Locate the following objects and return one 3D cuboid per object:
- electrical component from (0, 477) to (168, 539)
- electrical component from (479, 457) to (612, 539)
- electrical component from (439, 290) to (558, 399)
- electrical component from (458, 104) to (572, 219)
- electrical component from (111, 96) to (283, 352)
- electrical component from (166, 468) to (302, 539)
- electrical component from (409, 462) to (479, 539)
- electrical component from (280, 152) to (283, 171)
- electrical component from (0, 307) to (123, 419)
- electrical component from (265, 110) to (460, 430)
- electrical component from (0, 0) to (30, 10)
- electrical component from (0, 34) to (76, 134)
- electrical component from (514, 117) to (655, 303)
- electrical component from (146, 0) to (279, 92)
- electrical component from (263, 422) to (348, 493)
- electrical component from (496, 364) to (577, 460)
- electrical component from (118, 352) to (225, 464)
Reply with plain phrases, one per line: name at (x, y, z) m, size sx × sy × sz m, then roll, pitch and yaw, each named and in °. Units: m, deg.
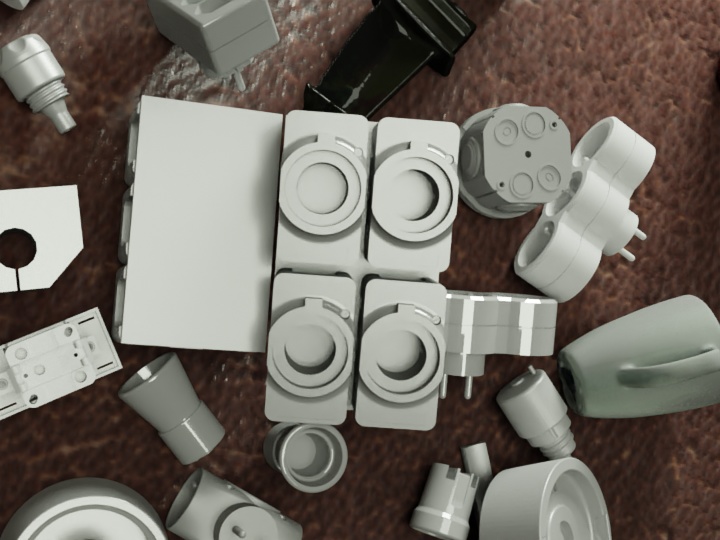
electrical component at (-0.165, 0.183, 0.650) m, size 0.108 × 0.060 × 0.108 m, roll 1°, pitch 86°, yaw -19°
electrical component at (0.121, 0.184, 0.733) m, size 0.108 × 0.060 × 0.108 m, roll 20°, pitch 64°, yaw -50°
electrical component at (0.069, 0.052, 0.740) m, size 0.138 × 0.052 × 0.073 m, roll 3°, pitch 94°, yaw -18°
electrical component at (0.108, -0.078, 0.762) m, size 0.080 × 0.051 × 0.080 m, roll 1°, pitch 87°, yaw -18°
electrical component at (-0.104, -0.025, 0.682) m, size 0.089 × 0.062 × 0.150 m, roll 5°, pitch 85°, yaw -18°
electrical component at (-0.074, 0.163, 0.672) m, size 0.077 × 0.079 × 0.044 m, roll 33°, pitch 76°, yaw -15°
electrical component at (0.059, 0.160, 0.739) m, size 0.040 × 0.040 × 0.046 m, roll 23°, pitch 74°, yaw -16°
electrical component at (-0.023, -0.064, 0.717) m, size 0.055 × 0.048 × 0.066 m, roll 4°, pitch 118°, yaw -12°
electrical component at (-0.188, 0.057, 0.649) m, size 0.081 × 0.064 × 0.042 m, roll -24°, pitch 96°, yaw -19°
electrical component at (0.000, 0.000, 0.664) m, size 0.105 × 0.060 × 0.186 m, roll 4°, pitch 94°, yaw -4°
electrical component at (-0.207, -0.184, 0.648) m, size 0.043 × 0.077 × 0.079 m, roll 35°, pitch 77°, yaw -14°
electrical component at (-0.199, -0.114, 0.670) m, size 0.035 × 0.035 × 0.061 m, roll -34°, pitch 101°, yaw -17°
electrical component at (0.176, -0.035, 0.782) m, size 0.074 × 0.052 × 0.138 m, roll 34°, pitch 77°, yaw -14°
electrical component at (-0.091, -0.149, 0.692) m, size 0.047 × 0.083 × 0.075 m, roll -34°, pitch 136°, yaw -17°
electrical component at (-0.039, 0.117, 0.694) m, size 0.044 × 0.065 × 0.044 m, roll 1°, pitch 86°, yaw -19°
electrical component at (0.130, 0.107, 0.765) m, size 0.040 × 0.040 × 0.078 m, roll -36°, pitch 98°, yaw -17°
electrical component at (-0.117, 0.090, 0.683) m, size 0.044 × 0.044 × 0.065 m, roll -39°, pitch 104°, yaw -17°
